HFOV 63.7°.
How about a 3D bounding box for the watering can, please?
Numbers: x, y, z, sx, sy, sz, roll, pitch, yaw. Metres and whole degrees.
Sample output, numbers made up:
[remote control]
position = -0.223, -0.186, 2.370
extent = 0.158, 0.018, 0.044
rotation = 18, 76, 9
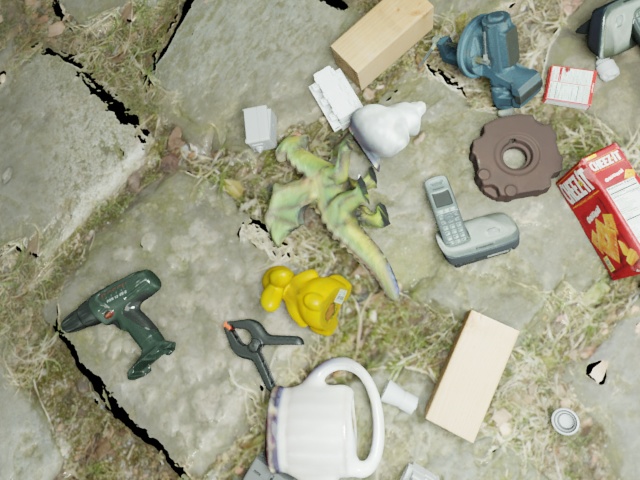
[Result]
[watering can]
position = 0.006, 0.391, 0.935
extent = 0.224, 0.354, 0.102
rotation = -3, -23, 11

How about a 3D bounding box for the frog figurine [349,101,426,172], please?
[frog figurine]
position = 0.144, -0.235, 1.037
extent = 0.159, 0.120, 0.140
rotation = -36, 36, 6

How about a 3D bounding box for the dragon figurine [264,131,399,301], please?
[dragon figurine]
position = 0.003, -0.053, 1.051
extent = 0.241, 0.416, 0.121
rotation = -18, -18, 20
